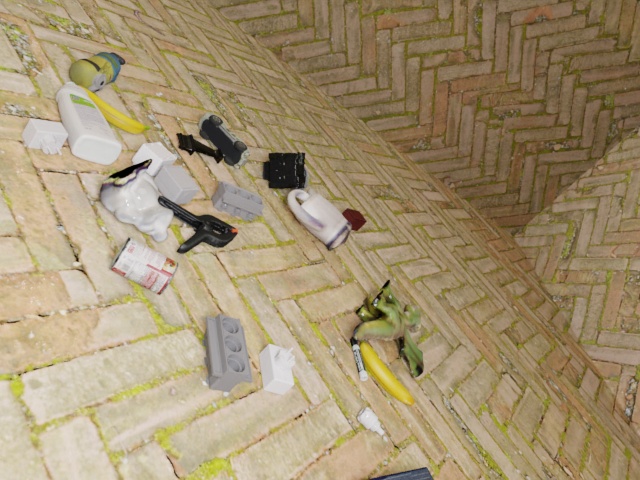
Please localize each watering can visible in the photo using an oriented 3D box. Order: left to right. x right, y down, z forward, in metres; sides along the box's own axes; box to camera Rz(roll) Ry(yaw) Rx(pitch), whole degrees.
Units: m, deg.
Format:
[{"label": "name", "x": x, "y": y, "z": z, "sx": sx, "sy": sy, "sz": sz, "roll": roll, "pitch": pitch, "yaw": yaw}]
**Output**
[{"label": "watering can", "x": 0.005, "y": -0.080, "z": 1.599, "sx": 0.224, "sy": 0.103, "sz": 0.351, "roll": 43, "pitch": 15, "yaw": 1}]

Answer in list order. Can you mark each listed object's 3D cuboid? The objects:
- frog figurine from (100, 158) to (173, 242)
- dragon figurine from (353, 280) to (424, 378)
[{"label": "frog figurine", "x": -0.370, "y": -0.068, "z": 1.059, "sx": 0.140, "sy": 0.122, "sz": 0.157, "roll": -102, "pitch": 174, "yaw": -65}, {"label": "dragon figurine", "x": 0.202, "y": 0.249, "z": 1.352, "sx": 0.243, "sy": 0.120, "sz": 0.416, "roll": 50, "pitch": 26, "yaw": -1}]
